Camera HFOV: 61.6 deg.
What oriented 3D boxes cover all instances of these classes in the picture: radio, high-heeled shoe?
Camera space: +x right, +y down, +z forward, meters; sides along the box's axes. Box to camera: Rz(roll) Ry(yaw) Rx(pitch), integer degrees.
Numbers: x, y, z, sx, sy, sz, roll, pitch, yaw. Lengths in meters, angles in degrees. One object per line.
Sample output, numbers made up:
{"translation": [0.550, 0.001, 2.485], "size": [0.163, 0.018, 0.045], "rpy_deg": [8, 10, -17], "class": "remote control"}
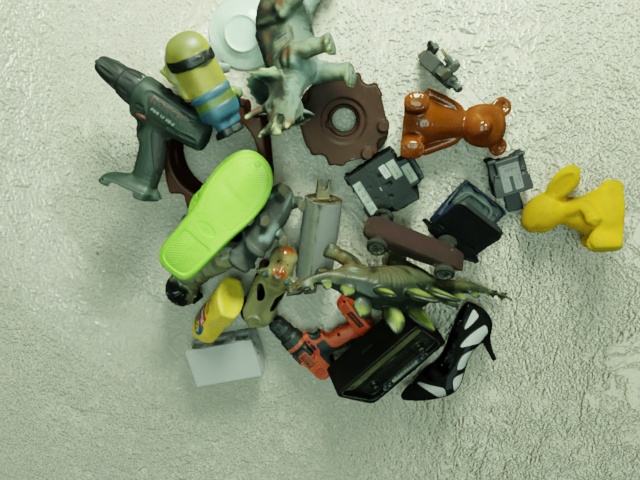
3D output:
{"translation": [0.138, 0.240, 1.114], "size": [0.229, 0.073, 0.131], "rpy_deg": [-44, 134, 17], "class": "radio"}
{"translation": [0.255, 0.237, 1.130], "size": [0.249, 0.086, 0.145], "rpy_deg": [-30, 100, 9], "class": "high-heeled shoe"}

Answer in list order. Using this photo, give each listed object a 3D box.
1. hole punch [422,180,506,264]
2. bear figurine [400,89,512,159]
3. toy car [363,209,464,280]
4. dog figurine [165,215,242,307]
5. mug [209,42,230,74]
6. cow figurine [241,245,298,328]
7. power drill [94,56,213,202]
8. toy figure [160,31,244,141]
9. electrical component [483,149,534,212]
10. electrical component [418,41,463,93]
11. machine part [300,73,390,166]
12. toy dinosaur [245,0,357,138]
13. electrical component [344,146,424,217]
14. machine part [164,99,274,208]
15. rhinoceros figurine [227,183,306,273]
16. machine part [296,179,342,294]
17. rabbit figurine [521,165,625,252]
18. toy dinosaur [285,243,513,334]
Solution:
{"translation": [0.285, -0.038, 1.042], "size": [0.142, 0.092, 0.116], "rpy_deg": [35, 137, -9], "class": "hole punch"}
{"translation": [0.245, -0.202, 0.962], "size": [0.196, 0.132, 0.120], "rpy_deg": [8, 109, 9], "class": "bear figurine"}
{"translation": [0.174, 0.012, 1.006], "size": [0.202, 0.089, 0.053], "rpy_deg": [21, 138, -8], "class": "toy car"}
{"translation": [-0.230, 0.060, 1.116], "size": [0.172, 0.121, 0.190], "rpy_deg": [14, 123, 4], "class": "dog figurine"}
{"translation": [-0.224, -0.317, 0.970], "size": [0.110, 0.107, 0.080], "rpy_deg": [22, 113, 7], "class": "mug"}
{"translation": [-0.103, 0.094, 1.085], "size": [0.085, 0.127, 0.194], "rpy_deg": [23, 112, -11], "class": "cow figurine"}
{"translation": [-0.322, -0.186, 0.960], "size": [0.232, 0.086, 0.207], "rpy_deg": [26, 101, -4], "class": "power drill"}
{"translation": [-0.186, -0.257, 0.893], "size": [0.089, 0.082, 0.180], "rpy_deg": [-14, 113, 43], "class": "toy figure"}
{"translation": [0.361, -0.107, 1.023], "size": [0.075, 0.048, 0.119], "rpy_deg": [-13, 105, 10], "class": "electrical component"}
{"translation": [0.214, -0.309, 0.948], "size": [0.078, 0.102, 0.045], "rpy_deg": [29, 114, -31], "class": "electrical component"}
{"translation": [0.044, -0.225, 1.008], "size": [0.179, 0.056, 0.179], "rpy_deg": [2, 107, 6], "class": "machine part"}
{"translation": [-0.054, -0.360, 0.932], "size": [0.192, 0.131, 0.404], "rpy_deg": [-11, 80, 25], "class": "toy dinosaur"}
{"translation": [0.130, -0.112, 1.037], "size": [0.134, 0.058, 0.114], "rpy_deg": [-29, 106, 13], "class": "electrical component"}
{"translation": [-0.195, -0.166, 1.034], "size": [0.202, 0.087, 0.200], "rpy_deg": [-2, 108, 7], "class": "machine part"}
{"translation": [-0.108, -0.026, 1.022], "size": [0.073, 0.112, 0.190], "rpy_deg": [39, 74, -32], "class": "rhinoceros figurine"}
{"translation": [-0.002, -0.003, 1.074], "size": [0.079, 0.079, 0.243], "rpy_deg": [7, 108, 3], "class": "machine part"}
{"translation": [0.466, -0.055, 0.999], "size": [0.173, 0.122, 0.162], "rpy_deg": [1, 106, 25], "class": "rabbit figurine"}
{"translation": [0.157, 0.090, 1.028], "size": [0.471, 0.199, 0.105], "rpy_deg": [-3, 123, -27], "class": "toy dinosaur"}
